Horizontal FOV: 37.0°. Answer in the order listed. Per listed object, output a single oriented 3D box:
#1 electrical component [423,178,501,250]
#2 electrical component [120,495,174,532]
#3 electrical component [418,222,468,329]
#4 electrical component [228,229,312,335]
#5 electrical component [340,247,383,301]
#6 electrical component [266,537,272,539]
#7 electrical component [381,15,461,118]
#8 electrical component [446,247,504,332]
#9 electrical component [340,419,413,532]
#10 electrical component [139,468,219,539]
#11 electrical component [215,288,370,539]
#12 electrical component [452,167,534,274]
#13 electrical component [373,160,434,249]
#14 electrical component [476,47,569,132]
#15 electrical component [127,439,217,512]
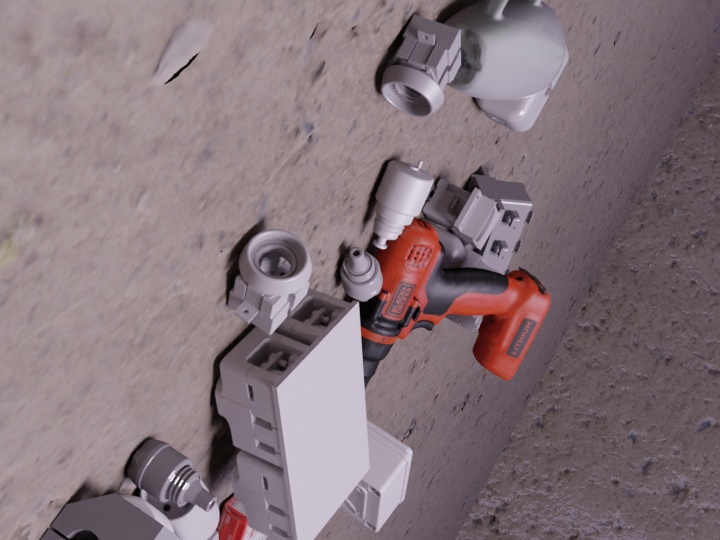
[{"bbox_3d":[0.097,-0.056,1.043,0.042,0.064,0.081,-61,164,-4],"label":"electrical component"},{"bbox_3d":[-0.175,0.219,0.716,0.138,0.052,0.073,-56,163,-17],"label":"electrical component"},{"bbox_3d":[0.061,0.005,1.053,0.095,0.054,0.059,-60,163,-4],"label":"electrical component"},{"bbox_3d":[-0.059,0.005,0.720,0.066,0.048,0.055,-49,168,-34],"label":"electrical component"},{"bbox_3d":[0.000,0.000,0.901,0.035,0.035,0.061,-55,160,-20],"label":"electrical component"},{"bbox_3d":[-0.071,0.252,1.089,0.079,0.043,0.077,-54,164,-41],"label":"electrical component"},{"bbox_3d":[0.045,-0.145,0.778,0.066,0.048,0.055,77,37,-66],"label":"electrical component"},{"bbox_3d":[0.099,0.013,1.114,0.056,0.089,0.050,-43,156,-45],"label":"electrical component"},{"bbox_3d":[-0.009,0.191,1.058,0.056,0.109,0.108,-49,160,-28],"label":"electrical component"},{"bbox_3d":[-0.140,0.184,0.777,0.079,0.043,0.077,-54,163,-20],"label":"electrical component"},{"bbox_3d":[-0.050,0.116,0.841,0.105,0.060,0.186,-46,144,-41],"label":"electrical component"},{"bbox_3d":[0.139,-0.039,1.170,0.078,0.063,0.121,-105,-155,-49],"label":"electrical component"},{"bbox_3d":[0.031,-0.054,0.891,0.040,0.040,0.078,-23,139,-64],"label":"electrical component"},{"bbox_3d":[0.152,-0.184,1.011,0.095,0.054,0.059,-62,163,4],"label":"electrical component"},{"bbox_3d":[-0.123,0.141,0.721,0.035,0.061,0.035,-52,161,-26],"label":"electrical component"}]
